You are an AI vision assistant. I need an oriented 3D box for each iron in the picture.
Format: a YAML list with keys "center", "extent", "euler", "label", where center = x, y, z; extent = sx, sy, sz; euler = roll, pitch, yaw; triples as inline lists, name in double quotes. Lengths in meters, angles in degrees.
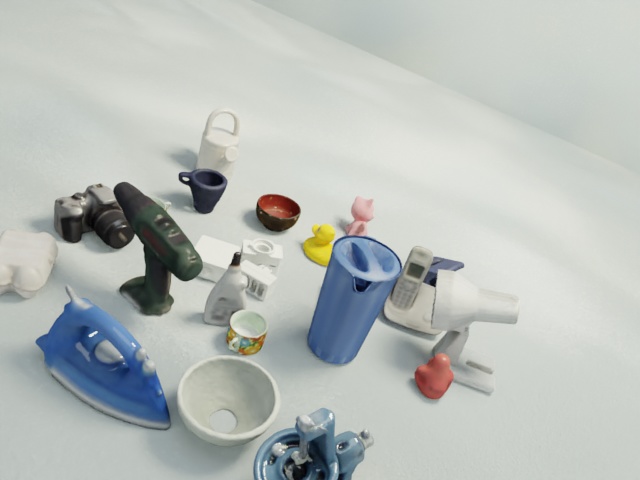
- center: [-0.325, 0.183, 0.908]
  extent: [0.257, 0.141, 0.119]
  euler: [31, 35, 17]
  label: "iron"

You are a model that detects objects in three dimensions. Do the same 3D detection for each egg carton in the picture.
- center: [-0.552, 0.041, 1.062]
  extent: [0.107, 0.069, 0.150]
  euler: [8, 35, -16]
  label: "egg carton"

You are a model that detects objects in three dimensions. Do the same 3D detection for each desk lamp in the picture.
- center: [0.298, 0.176, 1.163]
  extent: [0.203, 0.213, 0.118]
  euler: [20, 34, 2]
  label: "desk lamp"

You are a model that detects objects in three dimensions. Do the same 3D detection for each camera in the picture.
- center: [-0.463, -0.047, 1.203]
  extent: [0.144, 0.101, 0.136]
  euler: [-19, 49, -43]
  label: "camera"

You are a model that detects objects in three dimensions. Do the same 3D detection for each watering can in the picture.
- center: [-0.260, -0.256, 1.517]
  extent: [0.172, 0.194, 0.101]
  euler: [37, 38, 26]
  label: "watering can"

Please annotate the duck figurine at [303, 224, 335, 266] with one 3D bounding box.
- center: [0.013, 0.005, 1.379]
  extent: [0.104, 0.086, 0.078]
  euler: [40, 39, 28]
  label: "duck figurine"

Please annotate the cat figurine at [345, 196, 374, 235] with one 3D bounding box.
- center: [0.107, -0.055, 1.483]
  extent: [0.067, 0.118, 0.128]
  euler: [16, 34, -4]
  label: "cat figurine"

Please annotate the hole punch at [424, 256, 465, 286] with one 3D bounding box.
- center: [0.283, 0.077, 1.407]
  extent: [0.109, 0.091, 0.100]
  euler: [-19, 49, -43]
  label: "hole punch"

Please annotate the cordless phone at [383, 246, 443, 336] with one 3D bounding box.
- center: [0.228, 0.109, 1.249]
  extent: [0.147, 0.185, 0.094]
  euler: [18, 34, -1]
  label: "cordless phone"

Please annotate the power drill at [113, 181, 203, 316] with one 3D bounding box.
- center: [-0.317, 0.028, 1.072]
  extent: [0.229, 0.208, 0.076]
  euler: [35, 37, 22]
  label: "power drill"

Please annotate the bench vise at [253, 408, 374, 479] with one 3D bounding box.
- center: [-0.007, 0.299, 0.831]
  extent: [0.121, 0.220, 0.208]
  euler: [35, 37, 23]
  label: "bench vise"

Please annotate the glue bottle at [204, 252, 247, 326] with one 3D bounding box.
- center: [-0.170, 0.091, 1.087]
  extent: [0.078, 0.173, 0.037]
  euler: [10, 35, -14]
  label: "glue bottle"

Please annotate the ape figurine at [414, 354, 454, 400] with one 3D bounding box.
- center: [0.229, 0.259, 1.120]
  extent: [0.078, 0.092, 0.076]
  euler: [20, 34, 1]
  label: "ape figurine"

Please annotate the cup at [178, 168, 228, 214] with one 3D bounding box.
- center: [-0.290, -0.116, 1.393]
  extent: [0.118, 0.095, 0.091]
  euler: [13, 34, -9]
  label: "cup"

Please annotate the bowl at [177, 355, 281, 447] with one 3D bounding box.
- center: [-0.152, 0.272, 0.928]
  extent: [0.167, 0.075, 0.167]
  euler: [13, 34, -9]
  label: "bowl"
